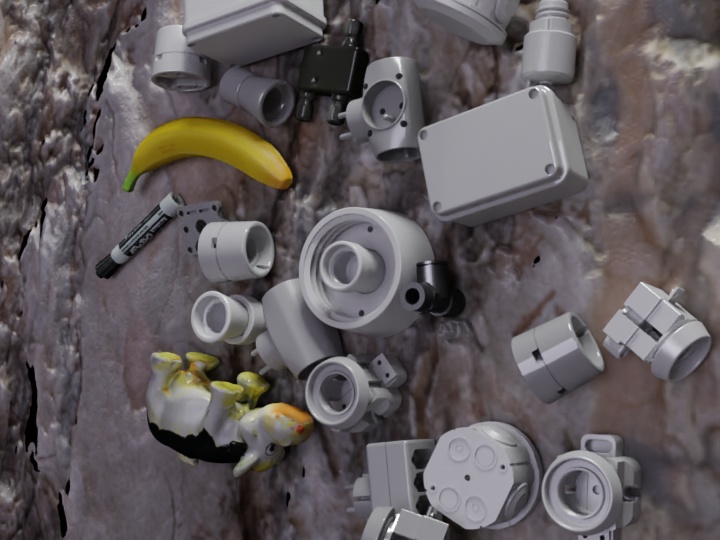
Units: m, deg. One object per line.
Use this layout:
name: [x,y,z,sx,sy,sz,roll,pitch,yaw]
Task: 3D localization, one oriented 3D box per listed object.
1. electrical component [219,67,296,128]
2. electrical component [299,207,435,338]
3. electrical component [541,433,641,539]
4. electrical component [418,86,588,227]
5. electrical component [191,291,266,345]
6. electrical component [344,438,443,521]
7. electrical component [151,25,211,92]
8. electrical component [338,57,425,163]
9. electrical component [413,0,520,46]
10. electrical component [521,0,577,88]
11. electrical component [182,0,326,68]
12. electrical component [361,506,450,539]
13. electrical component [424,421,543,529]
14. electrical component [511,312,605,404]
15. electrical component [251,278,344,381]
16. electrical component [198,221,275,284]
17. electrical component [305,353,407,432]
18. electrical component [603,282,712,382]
electrical component: [-0.095,-0.159,0.970,0.065,0.044,0.044,29,100,36]
electrical component: [0.000,0.000,0.877,0.108,0.060,0.108,-4,82,32]
electrical component: [0.162,0.155,0.756,0.058,0.057,0.078,0,84,33]
electrical component: [0.107,-0.085,0.821,0.113,0.057,0.078,-17,75,30]
electrical component: [-0.114,0.043,0.948,0.045,0.055,0.045,-4,82,32]
electrical component: [0.020,0.179,0.850,0.076,0.047,0.083,-11,78,31]
electrical component: [-0.168,-0.199,1.013,0.055,0.055,0.047,-5,77,32]
electrical component: [0.015,-0.128,0.892,0.079,0.044,0.077,-12,78,32]
electrical component: [0.085,-0.212,0.838,0.080,0.080,0.051,30,95,32]
electrical component: [0.145,-0.175,0.818,0.040,0.040,0.078,3,86,33]
electrical component: [-0.094,-0.228,0.955,0.113,0.078,0.057,-11,76,31]
electrical component: [0.032,0.200,0.781,0.055,0.048,0.066,17,63,15]
electrical component: [0.092,0.154,0.805,0.080,0.051,0.080,-4,82,32]
electrical component: [0.145,0.063,0.781,0.047,0.055,0.055,-31,68,22]
electrical component: [-0.062,0.060,0.920,0.079,0.043,0.077,-37,65,24]
electrical component: [-0.108,-0.017,0.953,0.047,0.055,0.055,-4,82,29]
electrical component: [-0.007,0.100,0.871,0.078,0.057,0.058,-43,64,21]
electrical component: [0.209,0.045,0.747,0.055,0.048,0.066,46,109,36]
